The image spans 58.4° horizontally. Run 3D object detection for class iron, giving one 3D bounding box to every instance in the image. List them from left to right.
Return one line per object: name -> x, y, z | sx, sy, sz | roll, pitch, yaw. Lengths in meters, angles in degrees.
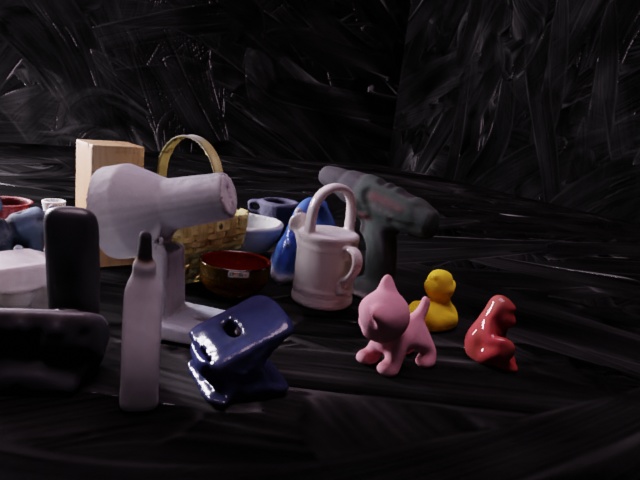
iron -> -0.030, -0.014, 1.092 | 0.118, 0.141, 0.259 | 9, 13, 11

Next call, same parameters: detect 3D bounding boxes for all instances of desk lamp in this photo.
desk lamp -> -0.188, 0.012, 0.736 | 0.203, 0.213, 0.118 | 9, 13, 8

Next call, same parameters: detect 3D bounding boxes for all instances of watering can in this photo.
watering can -> 0.007, 0.003, 0.917 | 0.172, 0.194, 0.101 | 14, 15, 30

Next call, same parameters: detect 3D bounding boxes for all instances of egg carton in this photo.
egg carton -> -0.410, 0.057, 0.750 | 0.107, 0.069, 0.151 | 16, 16, 36

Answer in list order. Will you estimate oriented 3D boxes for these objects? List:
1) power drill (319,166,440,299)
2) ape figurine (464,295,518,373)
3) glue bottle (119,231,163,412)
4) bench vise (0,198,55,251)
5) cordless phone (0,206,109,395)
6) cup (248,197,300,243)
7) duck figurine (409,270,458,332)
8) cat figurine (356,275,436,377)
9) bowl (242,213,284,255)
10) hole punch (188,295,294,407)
power drill -> 0.084, -0.009, 0.977 | 0.228, 0.208, 0.076 | 14, 15, 29
ape figurine -> 0.236, 0.119, 0.763 | 0.076, 0.092, 0.078 | 14, 15, 28
glue bottle -> -0.175, 0.075, 0.563 | 0.037, 0.173, 0.078 | 2, 14, -19
bench vise -> -0.503, -0.056, 0.855 | 0.121, 0.220, 0.208 | 14, 15, 30
cordless phone -> -0.289, 0.052, 0.575 | 0.148, 0.185, 0.094 | 3, 14, -16
cup -> -0.107, -0.044, 1.285 | 0.117, 0.095, 0.091 | 7, 13, 1
duck figurine -> 0.177, 0.088, 0.878 | 0.077, 0.086, 0.105 | 17, 17, 37
cat figurine -> 0.093, 0.101, 0.709 | 0.128, 0.118, 0.067 | -4, 17, -39
bowl -> -0.158, -0.005, 1.136 | 0.167, 0.075, 0.167 | 6, 13, -1
hole punch -> -0.088, 0.114, 0.621 | 0.101, 0.091, 0.108 | -1, 15, -29
